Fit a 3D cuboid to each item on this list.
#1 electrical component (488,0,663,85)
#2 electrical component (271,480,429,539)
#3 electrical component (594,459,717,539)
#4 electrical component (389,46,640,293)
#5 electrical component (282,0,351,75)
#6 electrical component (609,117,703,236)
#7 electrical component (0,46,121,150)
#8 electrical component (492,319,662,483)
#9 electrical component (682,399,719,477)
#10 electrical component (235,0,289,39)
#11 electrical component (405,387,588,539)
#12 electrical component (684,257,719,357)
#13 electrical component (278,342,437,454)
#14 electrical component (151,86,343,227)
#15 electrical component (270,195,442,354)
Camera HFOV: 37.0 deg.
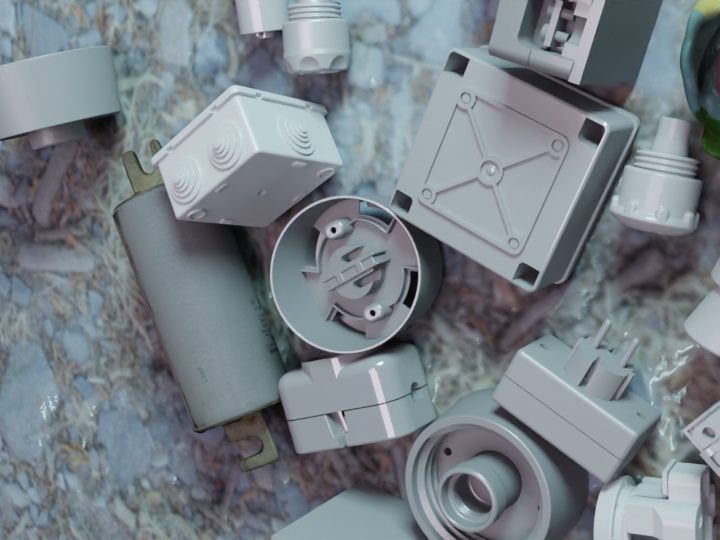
[{"bbox_3d":[0.124,-0.178,0.557,0.062,0.089,0.150,25,112,27],"label":"electrical component"},{"bbox_3d":[0.044,0.214,0.678,0.186,0.105,0.060,22,111,28],"label":"electrical component"},{"bbox_3d":[0.169,0.148,0.613,0.057,0.058,0.078,1,101,30],"label":"electrical component"},{"bbox_3d":[0.087,-0.060,0.624,0.109,0.056,0.108,32,115,24],"label":"electrical component"},{"bbox_3d":[-0.029,-0.157,0.688,0.043,0.043,0.062,2,99,33],"label":"electrical component"},{"bbox_3d":[0.165,-0.051,0.584,0.048,0.048,0.062,17,101,29],"label":"electrical component"},{"bbox_3d":[-0.228,-0.122,0.789,0.108,0.108,0.060,-7,102,34],"label":"electrical component"},{"bbox_3d":[0.135,0.064,0.624,0.083,0.047,0.075,36,117,22],"label":"electrical component"},{"bbox_3d":[0.210,0.081,0.569,0.042,0.064,0.081,50,121,16],"label":"electrical component"},{"bbox_3d":[-0.066,-0.186,0.709,0.044,0.044,0.065,0,104,33],"label":"electrical component"},{"bbox_3d":[0.079,0.133,0.666,0.108,0.060,0.108,7,103,32],"label":"electrical component"},{"bbox_3d":[0.205,0.016,0.571,0.045,0.045,0.055,32,115,24],"label":"electrical component"},{"bbox_3d":[-0.004,0.082,0.713,0.095,0.054,0.059,-15,91,34],"label":"electrical component"},{"bbox_3d":[-0.071,-0.070,0.701,0.100,0.100,0.048,-35,67,33],"label":"electrical component"},{"bbox_3d":[0.000,0.000,0.688,0.099,0.064,0.099,7,103,32],"label":"electrical component"}]
